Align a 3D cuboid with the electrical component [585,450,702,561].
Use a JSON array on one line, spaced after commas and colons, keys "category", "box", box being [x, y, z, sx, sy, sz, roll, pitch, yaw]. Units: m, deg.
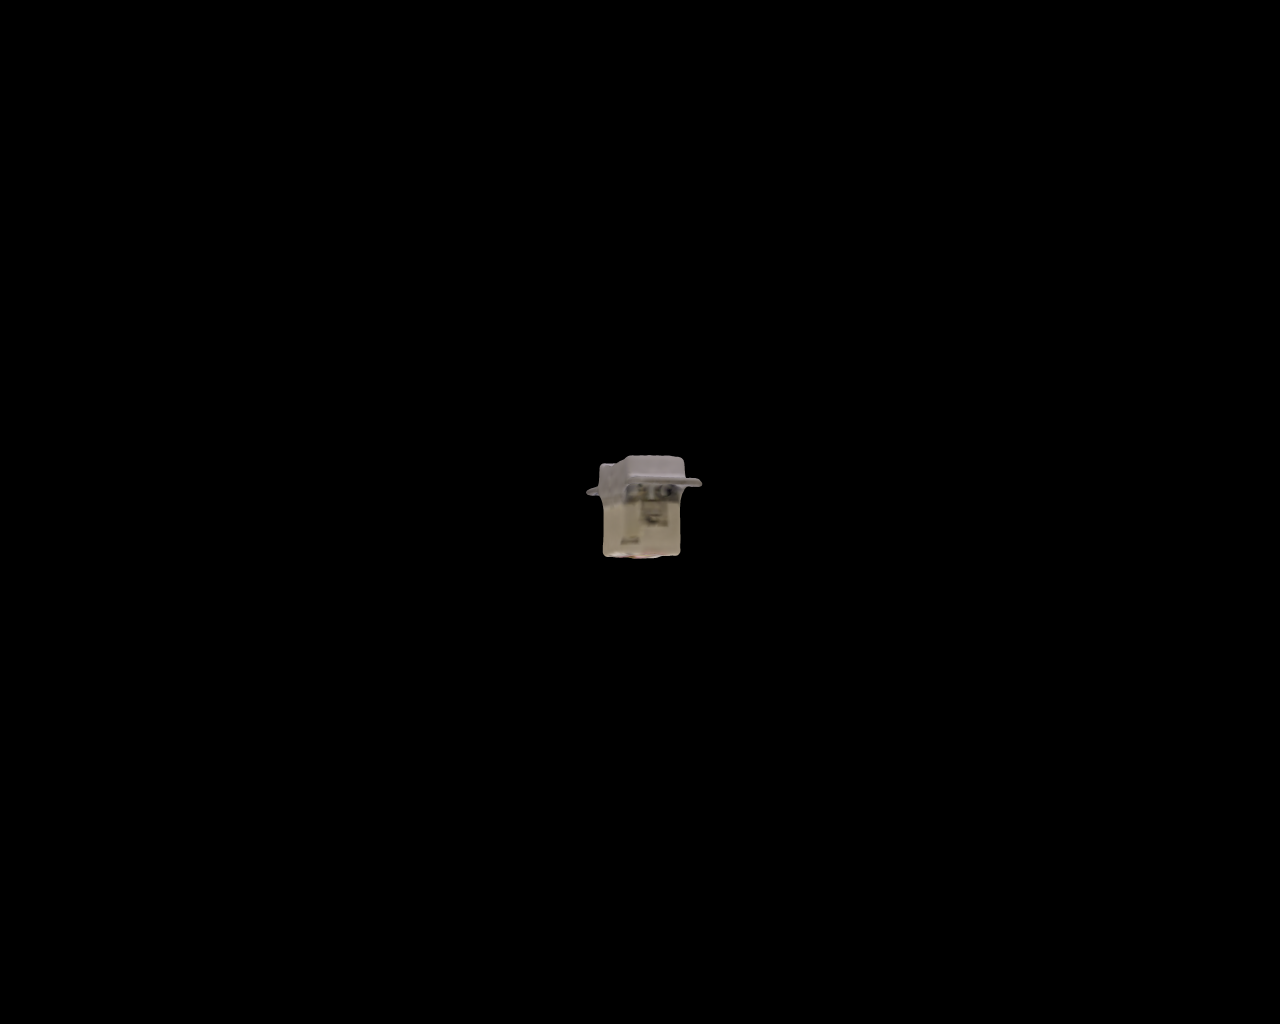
[{"category": "electrical component", "box": [0.001, -0.003, 0.650, 0.042, 0.063, 0.081, 2, -5, -24]}]
